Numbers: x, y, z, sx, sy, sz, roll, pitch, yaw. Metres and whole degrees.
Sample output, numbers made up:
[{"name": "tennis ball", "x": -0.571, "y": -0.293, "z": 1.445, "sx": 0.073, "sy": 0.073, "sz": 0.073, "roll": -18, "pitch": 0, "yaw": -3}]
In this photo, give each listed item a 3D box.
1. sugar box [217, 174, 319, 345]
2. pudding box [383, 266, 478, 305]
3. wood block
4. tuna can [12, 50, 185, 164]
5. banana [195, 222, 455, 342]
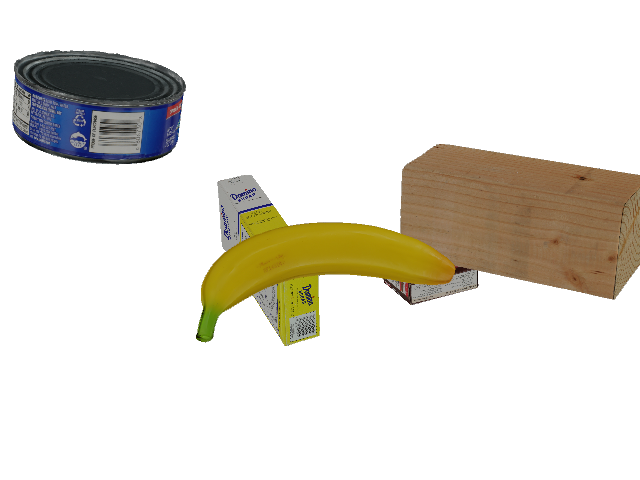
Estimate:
[{"name": "sugar box", "x": -0.054, "y": 0.016, "z": 1.092, "sx": 0.048, "sy": 0.093, "sz": 0.176, "roll": -14, "pitch": 41, "yaw": -17}, {"name": "pudding box", "x": 0.158, "y": 0.049, "z": 1.536, "sx": 0.113, "sy": 0.039, "sz": 0.090, "roll": -15, "pitch": 24, "yaw": -18}, {"name": "wood block", "x": 0.185, "y": -0.023, "z": 0.985, "sx": 0.206, "sy": 0.090, "sz": 0.090, "roll": 12, "pitch": 26, "yaw": 28}, {"name": "tuna can", "x": -0.113, "y": -0.069, "z": 0.546, "sx": 0.086, "sy": 0.034, "sz": 0.086, "roll": 9, "pitch": 24, "yaw": -4}, {"name": "banana", "x": -0.003, "y": 0.019, "z": 0.748, "sx": 0.197, "sy": 0.069, "sz": 0.037, "roll": -13, "pitch": -16, "yaw": -20}]
